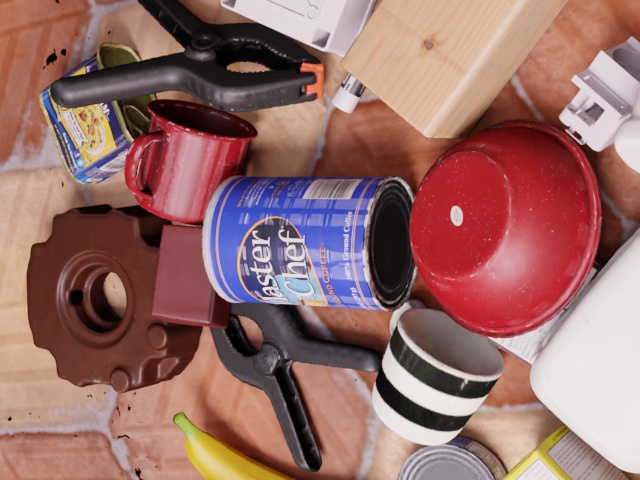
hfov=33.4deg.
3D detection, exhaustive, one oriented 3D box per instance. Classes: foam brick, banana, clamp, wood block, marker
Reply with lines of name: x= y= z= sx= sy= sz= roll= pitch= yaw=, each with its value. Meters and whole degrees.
foam brick: x=-0.102 y=0.031 z=0.874 sx=0.051 sy=0.053 sz=0.078 roll=4 pitch=80 yaw=12
banana: x=-0.038 y=0.206 z=0.887 sx=0.198 sy=0.069 sz=0.037 roll=21 pitch=65 yaw=19
clamp: x=-0.095 y=-0.155 z=0.872 sx=0.210 sy=0.164 sz=0.036 roll=8 pitch=140 yaw=9
wood block: x=0.118 y=-0.181 z=0.755 sx=0.091 sy=0.090 sz=0.206 roll=42 pitch=111 yaw=17
marker: x=0.047 y=-0.155 z=0.834 sx=0.020 sy=0.020 sz=0.121 roll=38 pitch=110 yaw=20
clamp: x=-0.035 y=0.109 z=0.888 sx=0.172 sy=0.039 sz=0.120 roll=31 pitch=100 yaw=28

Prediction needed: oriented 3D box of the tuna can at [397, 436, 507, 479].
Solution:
tuna can: x=0.104 y=0.196 z=0.825 sx=0.086 sy=0.033 sz=0.086 roll=3 pitch=95 yaw=27

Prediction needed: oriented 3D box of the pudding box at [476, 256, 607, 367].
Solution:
pudding box: x=0.177 y=0.053 z=0.772 sx=0.114 sy=0.039 sz=0.090 roll=32 pitch=107 yaw=24

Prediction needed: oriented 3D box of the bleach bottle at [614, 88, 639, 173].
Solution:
bleach bottle: x=0.267 y=-0.160 z=0.664 sx=0.103 sy=0.068 sz=0.251 roll=11 pitch=78 yaw=36

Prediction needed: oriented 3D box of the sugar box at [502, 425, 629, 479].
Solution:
sugar box: x=0.211 y=0.211 z=0.737 sx=0.176 sy=0.093 sz=0.048 roll=49 pitch=115 yaw=16

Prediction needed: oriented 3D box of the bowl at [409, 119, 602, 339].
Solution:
bowl: x=0.116 y=-0.013 z=0.757 sx=0.162 sy=0.055 sz=0.162 roll=-14 pitch=70 yaw=46

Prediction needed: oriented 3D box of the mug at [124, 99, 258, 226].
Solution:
mug: x=-0.113 y=-0.062 z=0.874 sx=0.093 sy=0.117 sz=0.081 roll=28 pitch=111 yaw=30

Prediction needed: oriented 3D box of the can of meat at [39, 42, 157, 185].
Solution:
can of meat: x=-0.192 y=-0.109 z=0.942 sx=0.084 sy=0.057 sz=0.102 roll=-26 pitch=81 yaw=29

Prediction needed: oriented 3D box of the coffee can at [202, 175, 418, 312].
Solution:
coffee can: x=-0.005 y=0.001 z=0.827 sx=0.140 sy=0.102 sz=0.103 roll=2 pitch=95 yaw=28
